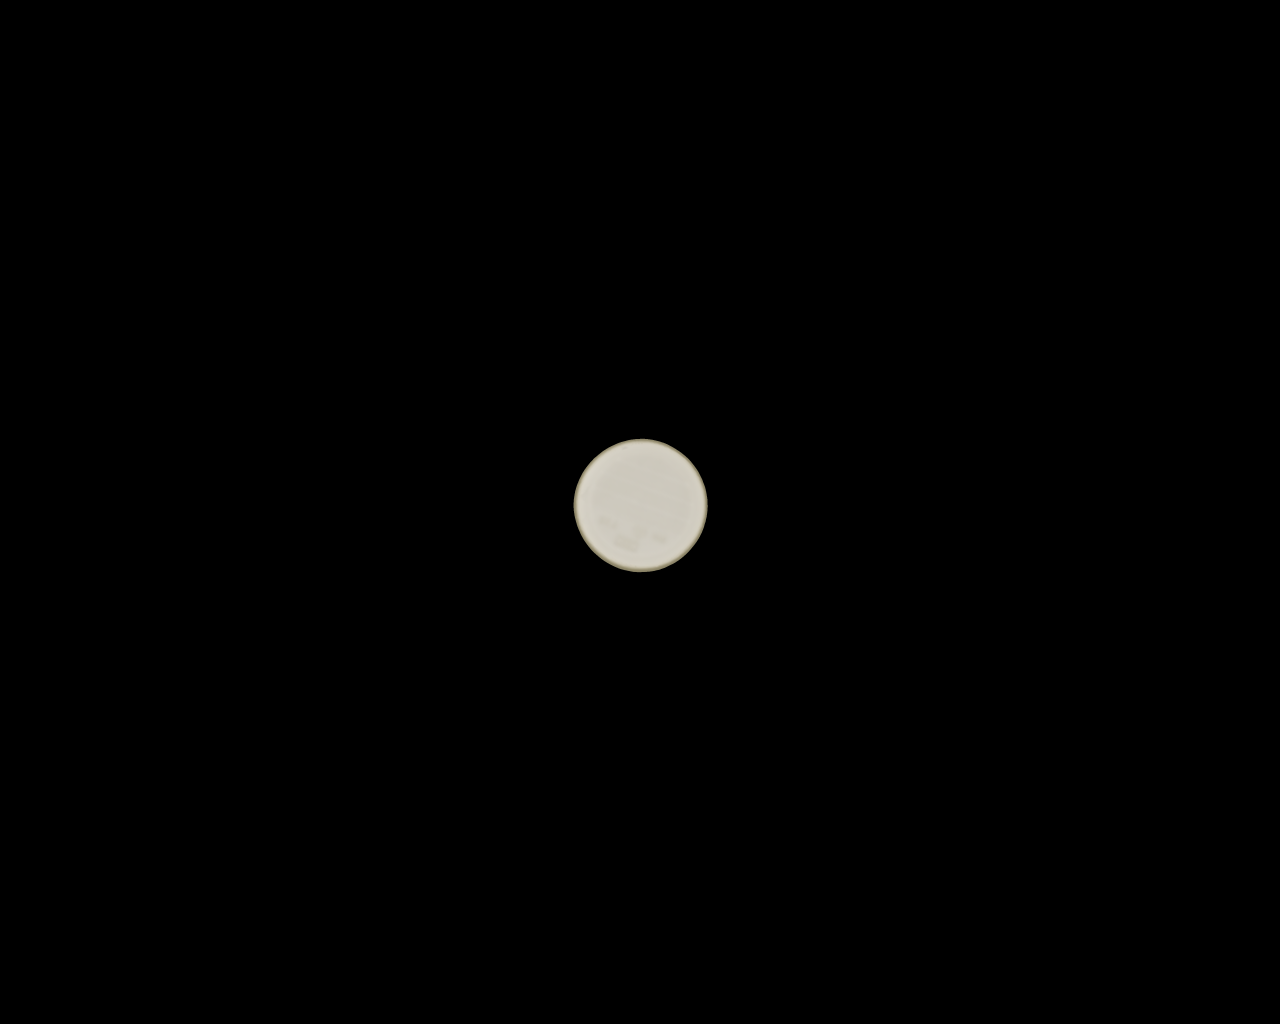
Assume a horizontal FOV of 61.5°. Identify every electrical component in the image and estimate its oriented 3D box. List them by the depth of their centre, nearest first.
[{"bbox_3d":[0.001,-0.003,0.650,0.080,0.080,0.051,0,-4,0],"label":"electrical component"}]
